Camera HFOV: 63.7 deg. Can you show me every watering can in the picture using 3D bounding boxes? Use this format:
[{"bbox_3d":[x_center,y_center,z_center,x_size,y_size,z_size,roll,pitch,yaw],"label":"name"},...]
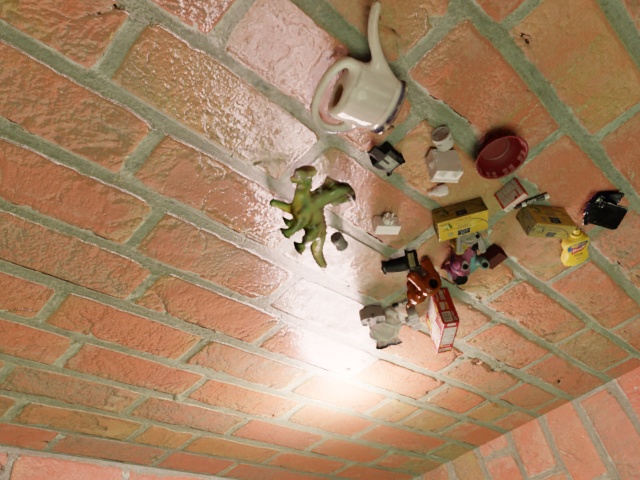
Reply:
[{"bbox_3d":[0.121,-0.387,1.255,0.223,0.106,0.341,14,131,-27],"label":"watering can"}]

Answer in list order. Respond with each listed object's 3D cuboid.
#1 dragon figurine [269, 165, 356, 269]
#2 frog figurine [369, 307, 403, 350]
[{"bbox_3d":[0.005,-0.078,1.556,0.242,0.125,0.403,-33,135,9],"label":"dragon figurine"},{"bbox_3d":[0.263,0.343,2.071,0.137,0.124,0.158,-5,100,3],"label":"frog figurine"}]
